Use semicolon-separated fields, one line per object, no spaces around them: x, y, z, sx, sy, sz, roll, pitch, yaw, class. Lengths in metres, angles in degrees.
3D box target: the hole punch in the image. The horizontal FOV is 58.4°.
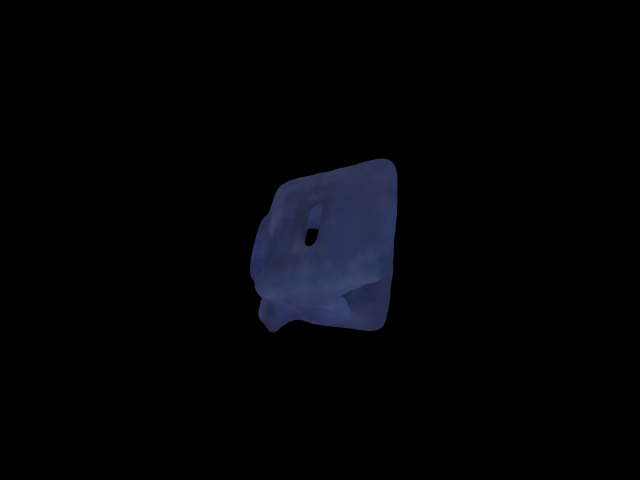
0.004;0.001;0.400;0.101;0.091;0.108;5;53;4;hole punch
